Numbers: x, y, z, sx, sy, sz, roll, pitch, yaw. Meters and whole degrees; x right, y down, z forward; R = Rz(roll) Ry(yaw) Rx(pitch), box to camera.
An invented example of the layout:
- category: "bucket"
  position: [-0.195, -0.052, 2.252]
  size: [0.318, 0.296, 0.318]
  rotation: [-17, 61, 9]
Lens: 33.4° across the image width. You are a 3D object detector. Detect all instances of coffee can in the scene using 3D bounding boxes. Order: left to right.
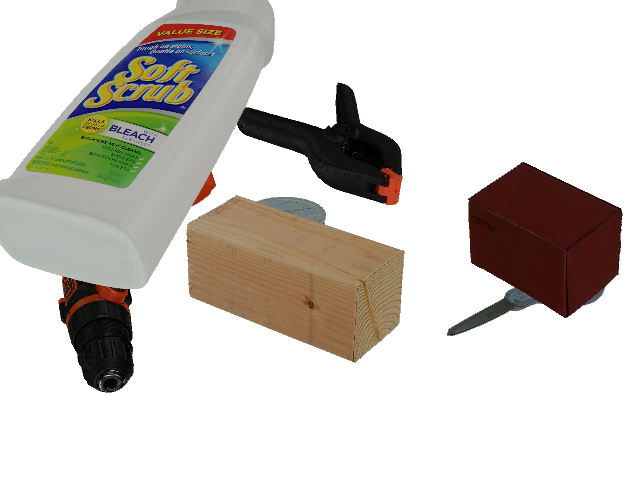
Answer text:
- category: "coffee can"
  position: [-0.046, 0.027, 1.383]
  size: [0.103, 0.140, 0.103]
  rotation: [1, 25, -1]

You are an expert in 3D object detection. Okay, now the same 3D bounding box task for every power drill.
- category: "power drill"
  position: [-0.154, 0.006, 0.864]
  size: [0.057, 0.188, 0.184]
  rotation: [19, 25, -32]

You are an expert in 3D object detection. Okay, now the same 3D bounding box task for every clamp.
- category: "clamp"
  position: [0.005, -0.083, 0.927]
  size: [0.120, 0.039, 0.172]
  rotation: [-18, 39, -18]

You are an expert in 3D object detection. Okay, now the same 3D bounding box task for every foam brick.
- category: "foam brick"
  position: [0.133, -0.002, 0.637]
  size: [0.051, 0.053, 0.078]
  rotation: [-32, 44, -26]

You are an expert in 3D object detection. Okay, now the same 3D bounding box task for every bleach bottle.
- category: "bleach bottle"
  position: [-0.100, -0.088, 0.665]
  size: [0.103, 0.250, 0.068]
  rotation: [13, -37, 16]

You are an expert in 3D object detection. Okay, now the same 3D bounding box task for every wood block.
- category: "wood block"
  position: [-0.028, 0.035, 1.085]
  size: [0.206, 0.091, 0.090]
  rotation: [19, 34, 29]

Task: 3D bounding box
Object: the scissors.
- category: "scissors"
  position: [0.168, 0.040, 0.950]
  size: [0.201, 0.016, 0.096]
  rotation: [-8, 36, -31]
